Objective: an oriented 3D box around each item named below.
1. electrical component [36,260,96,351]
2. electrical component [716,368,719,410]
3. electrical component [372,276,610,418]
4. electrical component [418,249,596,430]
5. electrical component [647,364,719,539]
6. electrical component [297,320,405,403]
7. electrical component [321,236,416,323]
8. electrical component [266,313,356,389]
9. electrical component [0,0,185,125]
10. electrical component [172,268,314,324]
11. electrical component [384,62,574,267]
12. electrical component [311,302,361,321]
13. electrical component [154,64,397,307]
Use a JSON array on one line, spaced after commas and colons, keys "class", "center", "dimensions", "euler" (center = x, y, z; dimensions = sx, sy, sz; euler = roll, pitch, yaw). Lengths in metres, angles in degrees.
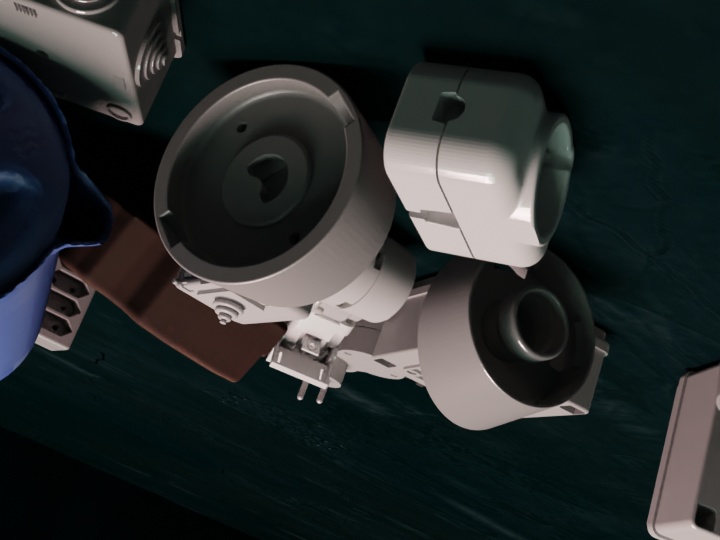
[{"class": "electrical component", "center": [-0.266, 0.022, 0.918], "dimensions": [0.047, 0.083, 0.076], "euler": [32, 158, -30]}, {"class": "electrical component", "center": [0.240, 0.064, 0.560], "dimensions": [0.108, 0.060, 0.108], "euler": [18, 161, 6]}, {"class": "electrical component", "center": [0.081, 0.050, 0.688], "dimensions": [0.109, 0.056, 0.109], "euler": [28, 160, -21]}, {"class": "electrical component", "center": [0.079, 0.035, 0.589], "dimensions": [0.099, 0.099, 0.064], "euler": [29, 153, -25]}, {"class": "electrical component", "center": [0.243, 0.126, 0.655], "dimensions": [0.109, 0.108, 0.056], "euler": [23, 158, -8]}, {"class": "electrical component", "center": [-0.026, 0.065, 0.808], "dimensions": [0.138, 0.073, 0.052], "euler": [5, 156, 37]}, {"class": "electrical component", "center": [0.000, 0.000, 0.638], "dimensions": [0.047, 0.055, 0.055], "euler": [28, 160, -33]}, {"class": "electrical component", "center": [-0.030, 0.035, 0.736], "dimensions": [0.042, 0.081, 0.063], "euler": [23, 132, -11]}, {"class": "electrical component", "center": [-0.128, -0.112, 0.467], "dimensions": [0.100, 0.048, 0.099], "euler": [20, 161, 1]}, {"class": "electrical component", "center": [-0.054, -0.010, 0.596], "dimensions": [0.062, 0.096, 0.061], "euler": [-7, 148, 46]}, {"class": "electrical component", "center": [0.055, -0.043, 0.464], "dimensions": [0.059, 0.053, 0.095], "euler": [12, 159, 23]}, {"class": "electrical component", "center": [-0.006, 0.013, 0.692], "dimensions": [0.062, 0.048, 0.048], "euler": [24, 161, -21]}, {"class": "electrical component", "center": [-0.035, -0.034, 0.505], "dimensions": [0.108, 0.108, 0.060], "euler": [9, 164, 29]}]
